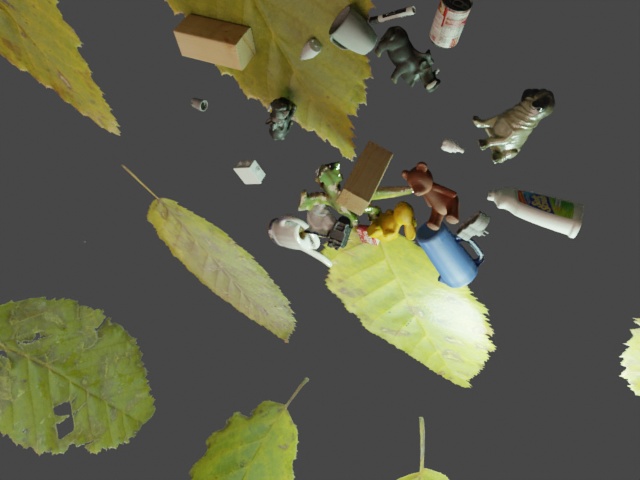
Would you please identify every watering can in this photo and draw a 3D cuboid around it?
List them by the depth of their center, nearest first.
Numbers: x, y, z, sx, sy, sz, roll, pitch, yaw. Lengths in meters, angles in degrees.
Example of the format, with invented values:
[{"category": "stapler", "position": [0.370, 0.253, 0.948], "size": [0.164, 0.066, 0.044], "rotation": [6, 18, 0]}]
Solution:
[{"category": "watering can", "position": [-0.090, 0.004, 2.212], "size": [0.225, 0.106, 0.340], "rotation": [7, -35, 35]}]

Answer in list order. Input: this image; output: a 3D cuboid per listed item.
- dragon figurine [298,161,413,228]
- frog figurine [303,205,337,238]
[{"category": "dragon figurine", "position": [0.093, -0.171, 1.747], "size": [0.406, 0.125, 0.239], "rotation": [-24, -52, 35]}, {"category": "frog figurine", "position": [0.006, -0.100, 1.992], "size": [0.123, 0.157, 0.139], "rotation": [-7, 21, -34]}]
